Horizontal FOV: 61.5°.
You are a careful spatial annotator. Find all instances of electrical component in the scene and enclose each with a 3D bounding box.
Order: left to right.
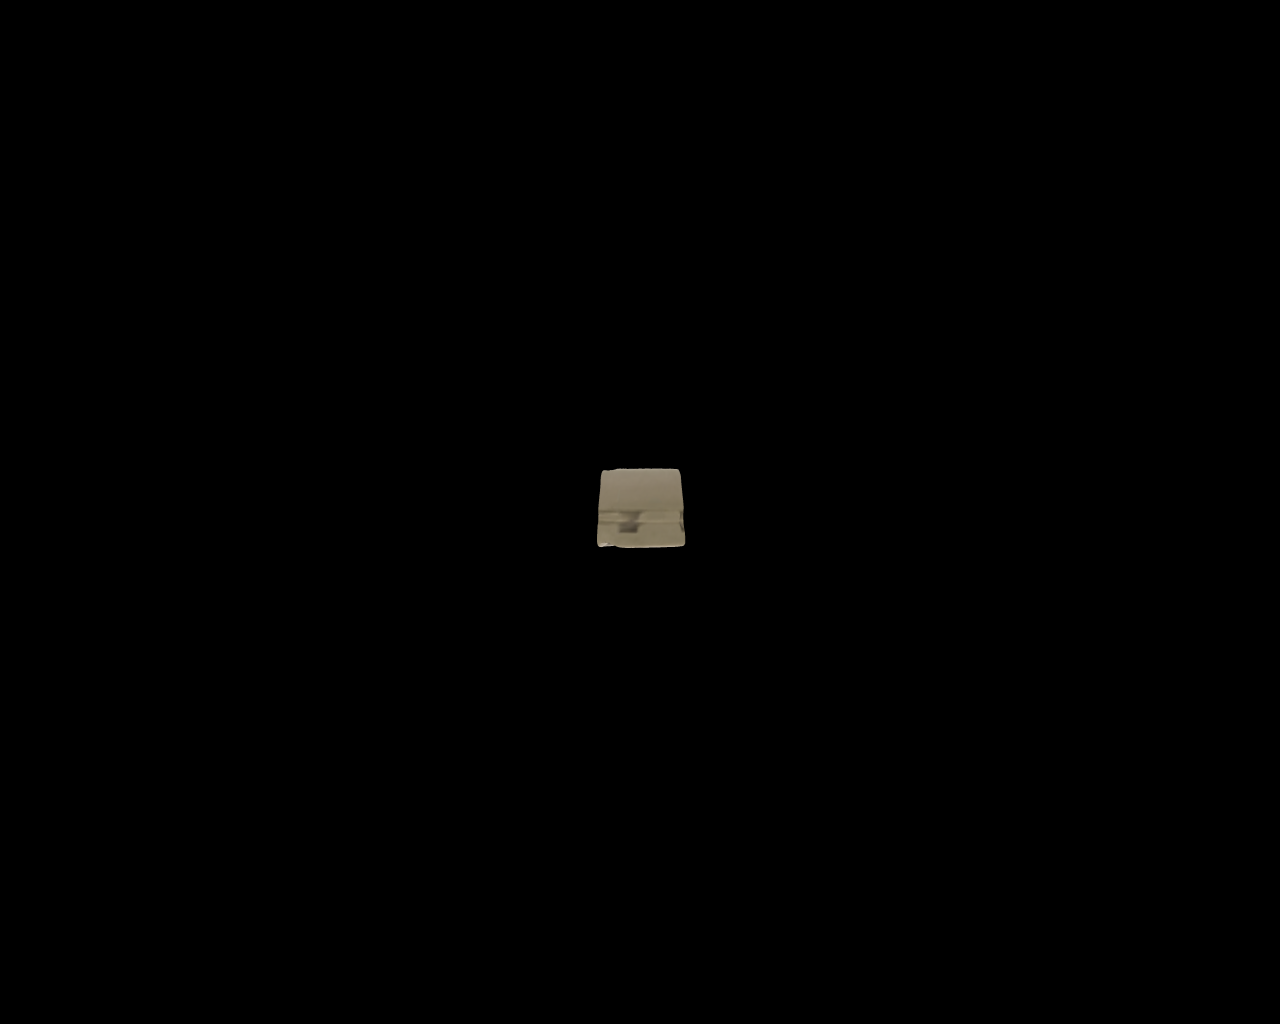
[{"bbox_3d":[0.001,-0.003,0.650,0.055,0.047,0.055,0,0,0],"label":"electrical component"}]
